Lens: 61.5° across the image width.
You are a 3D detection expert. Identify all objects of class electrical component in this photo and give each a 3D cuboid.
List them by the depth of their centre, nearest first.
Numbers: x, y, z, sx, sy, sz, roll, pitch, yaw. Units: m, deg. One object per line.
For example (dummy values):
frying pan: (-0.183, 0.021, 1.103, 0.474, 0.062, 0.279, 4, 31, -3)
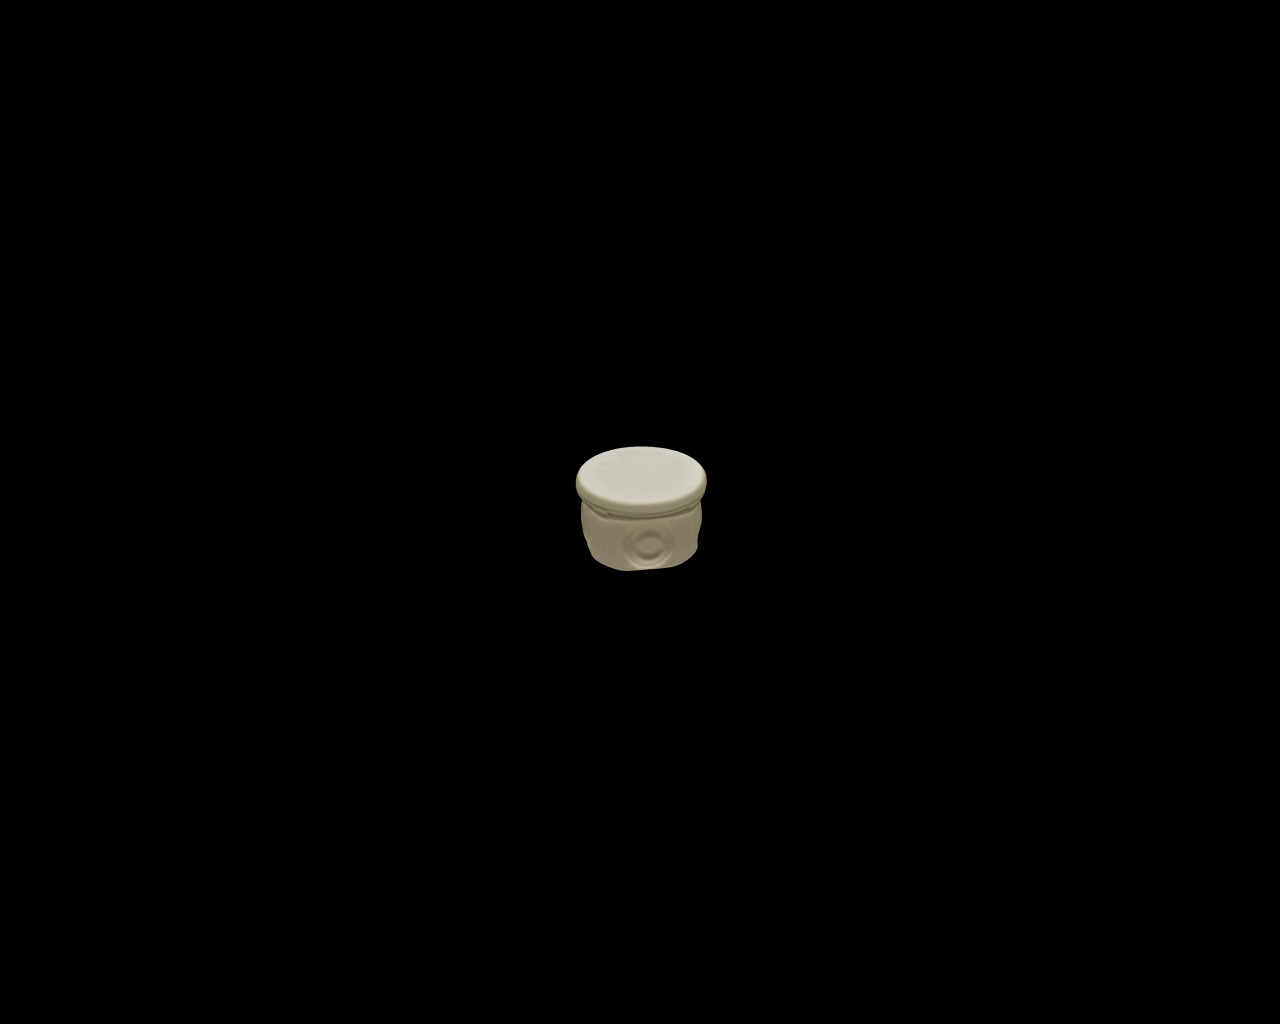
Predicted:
electrical component: (0.001, -0.003, 0.650, 0.080, 0.050, 0.080, 0, 30, 0)
